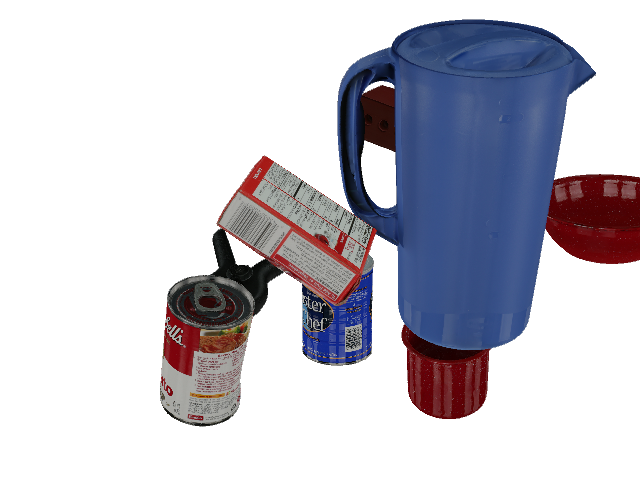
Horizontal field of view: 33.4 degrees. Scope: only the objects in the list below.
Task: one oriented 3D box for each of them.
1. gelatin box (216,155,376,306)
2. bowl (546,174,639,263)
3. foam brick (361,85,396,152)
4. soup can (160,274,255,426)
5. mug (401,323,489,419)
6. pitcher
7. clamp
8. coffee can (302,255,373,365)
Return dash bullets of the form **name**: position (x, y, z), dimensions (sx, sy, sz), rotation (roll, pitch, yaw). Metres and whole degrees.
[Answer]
- **gelatin box**: position (-0.012, -0.007, 0.645), dimensions (0.089, 0.030, 0.073), rotation (34, 22, -5)
- **bowl**: position (0.299, -0.018, 1.110), dimensions (0.162, 0.055, 0.162), rotation (-3, 23, 1)
- **foam brick**: position (0.086, -0.139, 1.231), dimensions (0.078, 0.053, 0.051), rotation (23, 34, 28)
- **soup can**: position (-0.091, 0.088, 0.848), dimensions (0.068, 0.102, 0.068), rotation (7, 32, -5)
- **mug**: position (0.137, 0.121, 1.092), dimensions (0.093, 0.081, 0.117), rotation (20, 40, 32)
- **pitcher**: position (0.107, -0.041, 0.827), dimensions (0.149, 0.243, 0.144), rotation (24, 36, 36)
- **clamp**: position (-0.083, 0.045, 1.250), dimensions (0.120, 0.039, 0.171), rotation (-1, 40, 12)
- **coffee can**: position (0.024, 0.093, 1.522), dimensions (0.103, 0.140, 0.103), rotation (0, 21, 0)
